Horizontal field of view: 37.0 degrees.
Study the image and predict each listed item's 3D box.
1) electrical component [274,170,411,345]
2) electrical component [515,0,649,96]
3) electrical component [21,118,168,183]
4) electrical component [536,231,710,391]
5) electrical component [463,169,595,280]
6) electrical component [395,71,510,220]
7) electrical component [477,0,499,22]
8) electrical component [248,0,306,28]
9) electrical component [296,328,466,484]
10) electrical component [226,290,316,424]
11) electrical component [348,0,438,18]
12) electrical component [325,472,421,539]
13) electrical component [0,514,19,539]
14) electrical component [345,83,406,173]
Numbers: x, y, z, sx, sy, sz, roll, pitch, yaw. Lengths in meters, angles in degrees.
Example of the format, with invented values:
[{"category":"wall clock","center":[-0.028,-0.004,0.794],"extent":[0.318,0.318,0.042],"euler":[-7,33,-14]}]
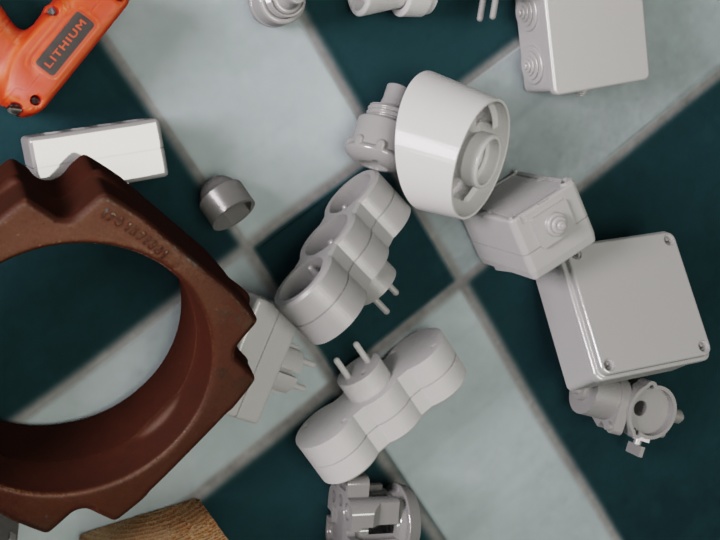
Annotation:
[{"category":"electrical component","center":[0.000,0.000,0.760],"extent":[0.073,0.052,0.138],"euler":[46,49,-22]},{"category":"electrical component","center":[0.170,-0.185,0.832],"extent":[0.100,0.048,0.099],"euler":[-13,103,-21]},{"category":"electrical component","center":[-0.171,-0.056,0.704],"extent":[0.083,0.047,0.075],"euler":[-12,102,-21]},{"category":"electrical component","center":[0.208,0.032,0.857],"extent":[0.109,0.056,0.108],"euler":[-8,75,-22]},{"category":"electrical component","center":[0.130,-0.031,0.811],"extent":[0.062,0.096,0.061],"euler":[-32,111,-16]},{"category":"electrical component","center":[0.066,-0.088,0.779],"extent":[0.099,0.064,0.099],"euler":[-43,144,-42]},{"category":"electrical component","center":[0.099,-0.220,0.786],"extent":[0.047,0.066,0.076],"euler":[7,95,-24]},{"category":"electrical component","center":[-0.052,-0.183,0.729],"extent":[0.035,0.061,0.035],"euler":[-4,99,-23]},{"category":"electrical component","center":[0.008,0.087,0.800],"extent":[0.138,0.052,0.073],"euler":[-39,111,-14]},{"category":"electrical component","center":[-0.066,0.066,0.768],"extent":[0.076,0.047,0.083],"euler":[23,88,-31]},{"category":"electrical component","center":[0.024,-0.203,0.768],"extent":[0.055,0.045,0.045],"euler":[-5,100,-23]},{"category":"electrical component","center":[0.010,0.191,0.814],"extent":[0.057,0.058,0.078],"euler":[2,97,-21]},{"category":"electrical component","center":[-0.261,0.162,0.671],"extent":[0.048,0.099,0.099],"euler":[-44,112,2]},{"category":"electrical component","center":[0.019,-0.104,0.782],"extent":[0.048,0.048,0.062],"euler":[21,82,-25]}]
